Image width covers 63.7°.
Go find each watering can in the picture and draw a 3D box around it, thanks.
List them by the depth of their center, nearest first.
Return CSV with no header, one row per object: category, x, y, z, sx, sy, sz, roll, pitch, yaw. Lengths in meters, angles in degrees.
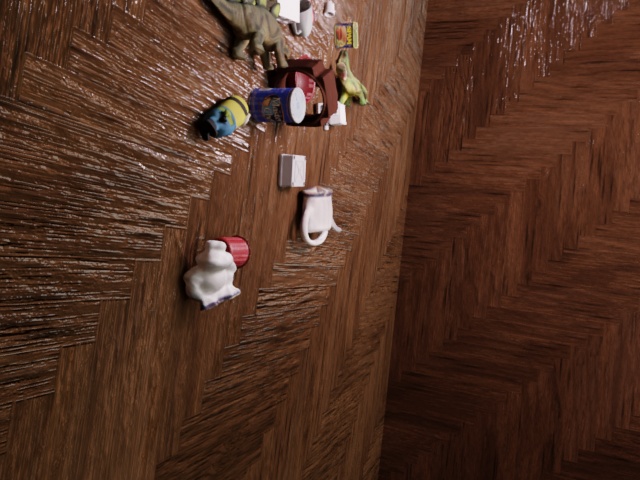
watering can,0.006,-0.100,1.978,0.350,0.104,0.223,-20,112,-65

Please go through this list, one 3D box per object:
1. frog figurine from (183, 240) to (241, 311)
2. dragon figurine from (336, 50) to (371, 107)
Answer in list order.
frog figurine,-0.280,0.079,1.305,0.123,0.138,0.158,-162,-122,-68
dragon figurine,0.138,-0.691,2.206,0.416,0.122,0.240,-51,133,-68
